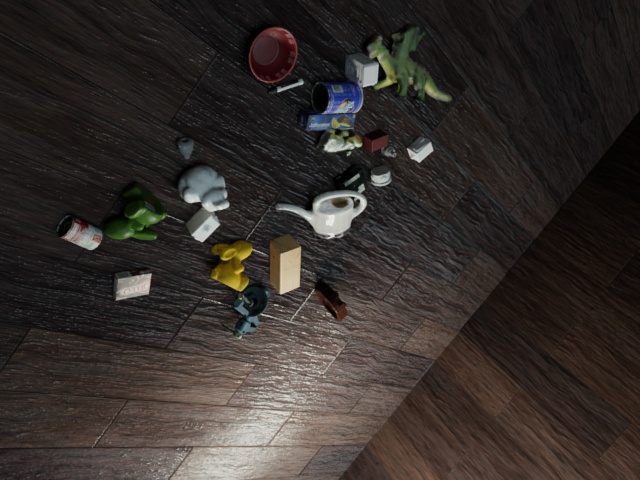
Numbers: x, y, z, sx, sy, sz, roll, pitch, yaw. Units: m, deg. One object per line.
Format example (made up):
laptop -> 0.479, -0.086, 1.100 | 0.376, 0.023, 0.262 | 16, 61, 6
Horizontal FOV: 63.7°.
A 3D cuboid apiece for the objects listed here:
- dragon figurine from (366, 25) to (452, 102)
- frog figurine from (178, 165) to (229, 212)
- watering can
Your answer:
dragon figurine -> 0.318, -0.614, 1.784 | 0.411, 0.124, 0.239 | -3, 112, -30
frog figurine -> -0.348, -0.150, 1.554 | 0.138, 0.162, 0.120 | -19, 131, -28
watering can -> 0.006, -0.098, 1.944 | 0.348, 0.106, 0.219 | -9, 141, -9
